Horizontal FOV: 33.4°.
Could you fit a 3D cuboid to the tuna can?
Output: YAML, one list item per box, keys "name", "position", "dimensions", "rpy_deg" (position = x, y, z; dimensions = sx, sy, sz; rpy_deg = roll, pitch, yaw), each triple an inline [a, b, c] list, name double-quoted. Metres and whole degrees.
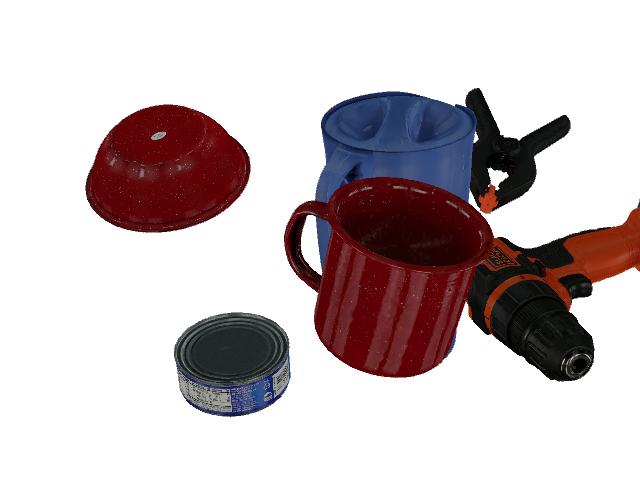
- name: "tuna can"
  position: [-0.065, 0.092, 0.799]
  dimensions: [0.086, 0.034, 0.086]
  rpy_deg: [-2, 32, 1]

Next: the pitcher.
- name: "pitcher"
  position: [0.064, 0.000, 0.964]
  dimensions: [0.149, 0.243, 0.145]
  rpy_deg: [-6, 29, -6]

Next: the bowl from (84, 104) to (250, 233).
- name: "bowl"
  position: [-0.150, -0.081, 1.018]
  dimensions: [0.162, 0.055, 0.162]
  rpy_deg: [-4, 44, 3]

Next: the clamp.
- name: "clamp"
  position: [0.193, -0.102, 1.168]
  dimensions: [0.120, 0.039, 0.171]
  rpy_deg: [22, 49, 18]

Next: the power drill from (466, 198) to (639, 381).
- name: "power drill"
  position: [0.198, 0.030, 0.765]
  dimensions: [0.187, 0.057, 0.184]
  rpy_deg: [-9, 28, -16]

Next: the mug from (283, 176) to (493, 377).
- name: "mug"
  position: [0.031, 0.018, 0.603]
  dimensions: [0.117, 0.081, 0.093]
  rpy_deg: [22, 34, 15]
